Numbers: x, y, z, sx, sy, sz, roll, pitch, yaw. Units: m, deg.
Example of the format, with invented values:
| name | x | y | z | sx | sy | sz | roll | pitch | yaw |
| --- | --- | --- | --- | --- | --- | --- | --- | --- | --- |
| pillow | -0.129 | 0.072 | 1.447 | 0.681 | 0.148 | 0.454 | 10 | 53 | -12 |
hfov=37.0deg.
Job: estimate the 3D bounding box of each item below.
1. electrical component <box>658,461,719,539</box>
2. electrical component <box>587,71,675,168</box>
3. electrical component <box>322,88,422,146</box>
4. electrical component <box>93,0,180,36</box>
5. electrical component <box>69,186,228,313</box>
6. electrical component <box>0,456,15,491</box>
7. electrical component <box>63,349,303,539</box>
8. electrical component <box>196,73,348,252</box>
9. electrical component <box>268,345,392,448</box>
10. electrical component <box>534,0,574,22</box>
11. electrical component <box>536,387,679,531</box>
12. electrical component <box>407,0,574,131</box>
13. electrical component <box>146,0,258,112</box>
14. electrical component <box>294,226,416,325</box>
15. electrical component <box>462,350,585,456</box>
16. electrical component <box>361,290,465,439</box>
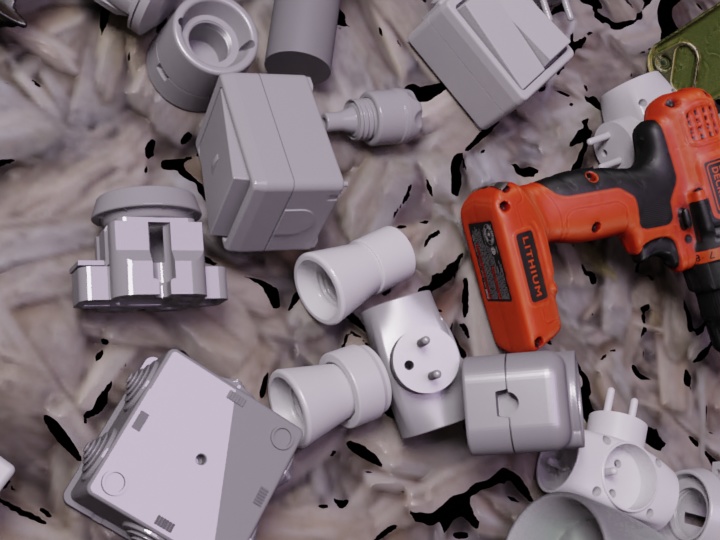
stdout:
| name | x | y | z | sx | sy | sz | roll | pitch | yaw |
| --- | --- | --- | --- | --- | --- | --- | --- | --- | --- |
| electrical component | 0.224 | 0.158 | 0.681 | 0.057 | 0.058 | 0.078 | 18 | 68 | -24 |
| electrical component | 0.189 | -0.089 | 0.742 | 0.079 | 0.044 | 0.077 | -21 | 85 | -30 |
| electrical component | 0.006 | -0.093 | 0.659 | 0.061 | 0.035 | 0.035 | -9 | 79 | -25 |
| electrical component | -0.119 | -0.176 | 0.597 | 0.051 | 0.080 | 0.080 | 33 | 64 | -8 |
| electrical component | -0.111 | -0.010 | 0.565 | 0.078 | 0.058 | 0.057 | 0 | 78 | -26 |
| electrical component | -0.216 | 0.099 | 0.487 | 0.083 | 0.047 | 0.075 | 39 | 62 | -11 |
| electrical component | -0.088 | 0.099 | 0.549 | 0.100 | 0.048 | 0.099 | 35 | 63 | -13 |
| electrical component | -0.056 | -0.064 | 0.595 | 0.061 | 0.061 | 0.096 | -3 | 57 | -27 |
| electrical component | -0.017 | 0.069 | 0.595 | 0.055 | 0.045 | 0.045 | -17 | 83 | -30 |
| electrical component | 0.128 | -0.208 | 0.747 | 0.077 | 0.043 | 0.079 | -12 | 81 | -28 |
| electrical component | 0.157 | 0.113 | 0.668 | 0.077 | 0.044 | 0.079 | 25 | 66 | -18 |
| electrical component | 0.083 | -0.152 | 0.699 | 0.096 | 0.061 | 0.062 | 50 | 61 | -5 |
| electrical component | -0.089 | -0.125 | 0.614 | 0.055 | 0.047 | 0.055 | 8 | 72 | -24 |
| electrical component | 0.000 | 0.000 | 0.627 | 0.065 | 0.044 | 0.044 | -25 | 87 | -34 |
| electrical component | 0.095 | 0.075 | 0.609 | 0.059 | 0.095 | 0.053 | -6 | 82 | 13 |
| electrical component | 0.035 | 0.052 | 0.606 | 0.044 | 0.079 | 0.077 | -17 | 83 | -8 |
